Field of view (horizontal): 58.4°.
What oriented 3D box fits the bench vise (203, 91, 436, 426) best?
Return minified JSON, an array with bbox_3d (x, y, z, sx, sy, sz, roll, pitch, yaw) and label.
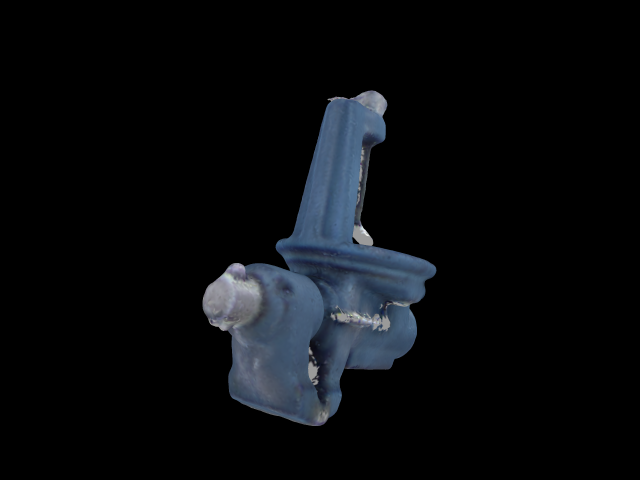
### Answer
[{"bbox_3d":[0.015,0.002,0.396,0.121,0.220,0.208,2,7,18],"label":"bench vise"}]
